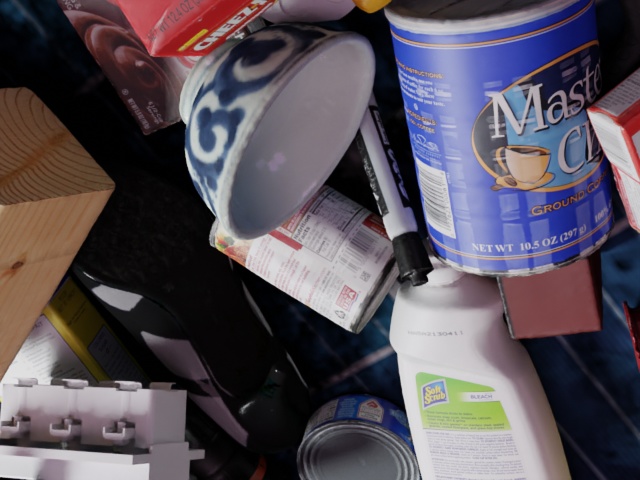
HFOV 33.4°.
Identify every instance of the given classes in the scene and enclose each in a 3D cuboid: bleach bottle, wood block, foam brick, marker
[{"bbox_3d":[0.107,0.111,0.684,0.103,0.068,0.251,-5,117,19],"label":"bleach bottle"},{"bbox_3d":[-0.218,0.020,0.625,0.090,0.090,0.206,46,119,17],"label":"wood block"},{"bbox_3d":[0.131,0.012,0.609,0.053,0.078,0.051,-8,120,19],"label":"foam brick"},{"bbox_3d":[0.037,-0.031,0.594,0.020,0.020,0.121,-26,71,25],"label":"marker"}]

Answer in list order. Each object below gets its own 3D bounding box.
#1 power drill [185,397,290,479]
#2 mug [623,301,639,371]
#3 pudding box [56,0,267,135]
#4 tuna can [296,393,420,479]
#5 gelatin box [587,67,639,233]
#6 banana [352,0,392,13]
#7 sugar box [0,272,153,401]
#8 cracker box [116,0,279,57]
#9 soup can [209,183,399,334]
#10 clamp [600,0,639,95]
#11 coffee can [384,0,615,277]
[{"bbox_3d":[-0.107,0.212,0.798,0.188,0.057,0.184,-28,110,27],"label":"power drill"},{"bbox_3d":[0.228,0.082,0.612,0.081,0.117,0.093,-14,155,15],"label":"mug"},{"bbox_3d":[-0.086,-0.126,0.594,0.090,0.039,0.113,-19,121,22],"label":"pudding box"},{"bbox_3d":[0.029,0.149,0.742,0.086,0.033,0.086,6,122,10],"label":"tuna can"},{"bbox_3d":[0.179,-0.051,0.529,0.073,0.030,0.089,-38,128,-5],"label":"gelatin box"},{"bbox_3d":[0.046,-0.208,0.497,0.070,0.037,0.198,0,100,12],"label":"banana"},{"bbox_3d":[-0.199,0.067,0.739,0.093,0.048,0.176,-24,109,24],"label":"sugar box"},{"bbox_3d":[-0.059,-0.214,0.470,0.164,0.072,0.214,-33,89,21],"label":"cracker box"},{"bbox_3d":[-0.004,0.001,0.626,0.102,0.068,0.069,32,124,9],"label":"soup can"},{"bbox_3d":[0.197,-0.102,0.547,0.120,0.039,0.171,1,128,11],"label":"clamp"},{"bbox_3d":[0.095,-0.066,0.554,0.103,0.102,0.140,-5,120,16],"label":"coffee can"}]
